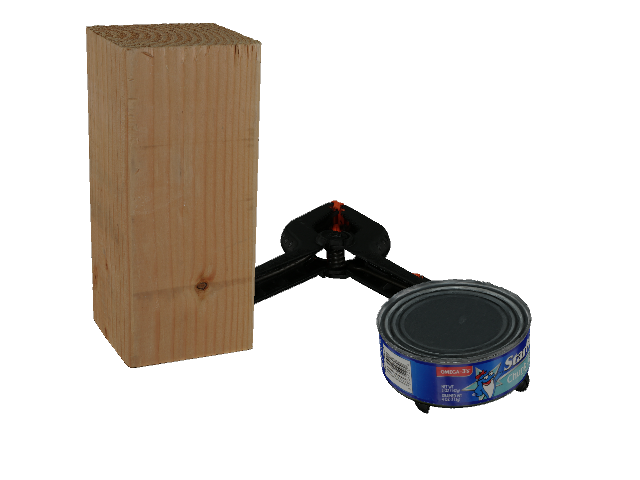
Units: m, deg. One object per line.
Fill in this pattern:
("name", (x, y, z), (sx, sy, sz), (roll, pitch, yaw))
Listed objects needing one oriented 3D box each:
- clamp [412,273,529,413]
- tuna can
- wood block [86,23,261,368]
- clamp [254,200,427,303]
("clamp", (0.137, 0.101, 1.088), (0.120, 0.171, 0.039), (1, -45, -15))
("tuna can", (0.075, 0.057, 0.602), (0.086, 0.034, 0.086), (-5, 27, 2))
("wood block", (-0.098, -0.033, 0.701), (0.090, 0.206, 0.090), (-7, 22, -26))
("clamp", (0.022, 0.014, 0.893), (0.164, 0.036, 0.210), (6, 21, 7))
